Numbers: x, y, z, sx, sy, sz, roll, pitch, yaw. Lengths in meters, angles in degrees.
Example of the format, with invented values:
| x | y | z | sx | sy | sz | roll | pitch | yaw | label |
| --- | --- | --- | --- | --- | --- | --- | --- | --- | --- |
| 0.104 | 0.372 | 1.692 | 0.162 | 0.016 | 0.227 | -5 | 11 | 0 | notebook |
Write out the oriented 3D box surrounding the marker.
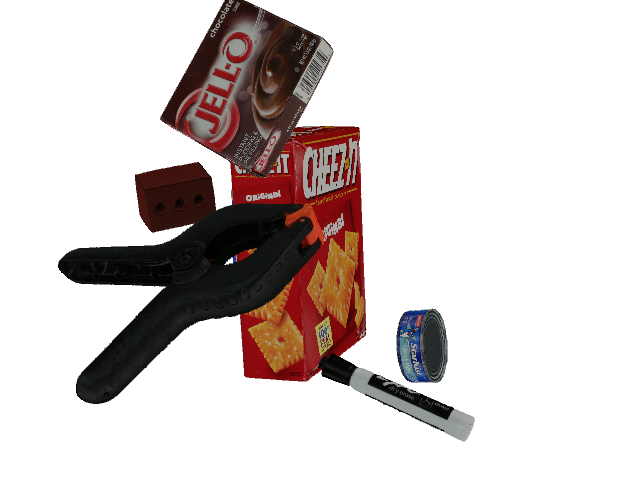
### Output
| x | y | z | sx | sy | sz | roll | pitch | yaw | label |
| --- | --- | --- | --- | --- | --- | --- | --- | --- | --- |
| 0.053 | 0.112 | 0.772 | 0.121 | 0.020 | 0.020 | 23 | 8 | 21 | marker |

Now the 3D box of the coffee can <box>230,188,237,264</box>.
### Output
| x | y | z | sx | sy | sz | roll | pitch | yaw | label |
| --- | --- | --- | --- | --- | --- | --- | --- | --- | --- |
| -0.062 | 0.001 | 1.366 | 0.103 | 0.140 | 0.103 | 1 | 26 | -1 | coffee can |

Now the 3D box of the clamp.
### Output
| x | y | z | sx | sy | sz | roll | pitch | yaw | label |
| --- | --- | --- | --- | --- | --- | --- | --- | --- | --- |
| -0.079 | 0.030 | 0.638 | 0.171 | 0.120 | 0.039 | -19 | -39 | 9 | clamp |

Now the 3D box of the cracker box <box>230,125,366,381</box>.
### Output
| x | y | z | sx | sy | sz | roll | pitch | yaw | label |
| --- | --- | --- | --- | --- | --- | --- | --- | --- | --- |
| -0.014 | 0.005 | 0.987 | 0.072 | 0.214 | 0.164 | 2 | 10 | 22 | cracker box |

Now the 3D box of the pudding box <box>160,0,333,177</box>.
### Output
| x | y | z | sx | sy | sz | roll | pitch | yaw | label |
| --- | --- | --- | --- | --- | --- | --- | --- | --- | --- |
| -0.055 | -0.117 | 0.804 | 0.090 | 0.113 | 0.039 | 30 | 0 | 22 | pudding box |

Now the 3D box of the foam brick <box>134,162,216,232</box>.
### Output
| x | y | z | sx | sy | sz | roll | pitch | yaw | label |
| --- | --- | --- | --- | --- | --- | --- | --- | --- | --- |
| -0.162 | -0.049 | 1.186 | 0.078 | 0.053 | 0.051 | -14 | 29 | -16 | foam brick |

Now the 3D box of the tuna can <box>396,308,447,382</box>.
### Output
| x | y | z | sx | sy | sz | roll | pitch | yaw | label |
| --- | --- | --- | --- | --- | --- | --- | --- | --- | --- |
| 0.118 | 0.123 | 1.241 | 0.034 | 0.086 | 0.086 | -5 | -2 | 25 | tuna can |
